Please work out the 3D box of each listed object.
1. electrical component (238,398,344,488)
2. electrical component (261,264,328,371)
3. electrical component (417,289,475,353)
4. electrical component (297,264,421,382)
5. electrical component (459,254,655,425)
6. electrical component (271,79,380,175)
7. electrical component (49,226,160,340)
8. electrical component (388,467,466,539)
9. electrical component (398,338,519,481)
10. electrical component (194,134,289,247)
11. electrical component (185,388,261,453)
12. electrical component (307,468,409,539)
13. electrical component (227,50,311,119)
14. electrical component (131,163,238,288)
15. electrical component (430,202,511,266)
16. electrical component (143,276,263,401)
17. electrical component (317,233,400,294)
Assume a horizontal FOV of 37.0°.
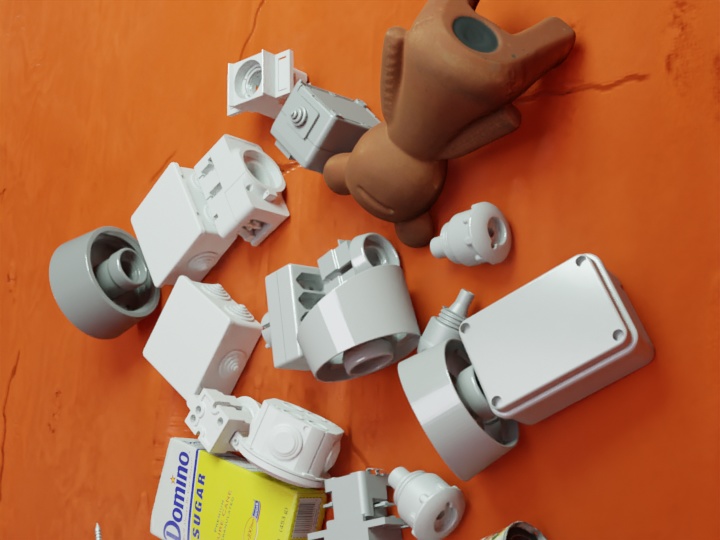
[{"bbox_3d":[-0.056,0.143,0.887,0.080,0.080,0.051,24,91,42],"label":"electrical component"},{"bbox_3d":[-0.061,0.047,0.935,0.076,0.047,0.083,-27,63,44],"label":"electrical component"},{"bbox_3d":[0.070,0.044,0.831,0.035,0.035,0.061,31,98,41],"label":"electrical component"},{"bbox_3d":[-0.001,0.046,0.852,0.099,0.099,0.064,-34,66,30],"label":"electrical component"},{"bbox_3d":[0.135,0.049,0.746,0.113,0.057,0.078,-32,60,19],"label":"electrical component"},{"bbox_3d":[-0.028,-0.114,0.911,0.061,0.096,0.061,48,115,37],"label":"electrical component"},{"bbox_3d":[-0.246,0.008,1.068,0.060,0.108,0.108,-26,64,27],"label":"electrical component"},{"bbox_3d":[0.046,0.173,0.817,0.062,0.048,0.048,35,103,47],"label":"electrical component"},{"bbox_3d":[0.069,0.100,0.780,0.064,0.099,0.099,-35,59,23],"label":"electrical component"},{"bbox_3d":[-0.108,-0.077,1.002,0.056,0.050,0.089,-42,56,28],"label":"electrical component"},{"bbox_3d":[-0.116,0.135,0.956,0.066,0.055,0.048,42,108,38],"label":"electrical component"},{"bbox_3d":[0.000,0.192,0.852,0.081,0.042,0.063,-21,66,36],"label":"electrical component"},{"bbox_3d":[-0.083,-0.168,0.993,0.081,0.064,0.042,-12,74,39],"label":"electrical component"},{"bbox_3d":[-0.170,-0.041,1.042,0.099,0.048,0.099,-46,56,33],"label":"electrical component"},{"bbox_3d":[0.082,-0.023,0.830,0.062,0.048,0.048,-17,69,45],"label":"electrical component"},{"bbox_3d":[-0.146,0.066,1.003,0.100,0.048,0.099,37,104,40],"label":"electrical component"},{"bbox_3d":[0.000,0.000,0.895,0.055,0.048,0.066,-36,58,39],"label":"electrical component"}]
